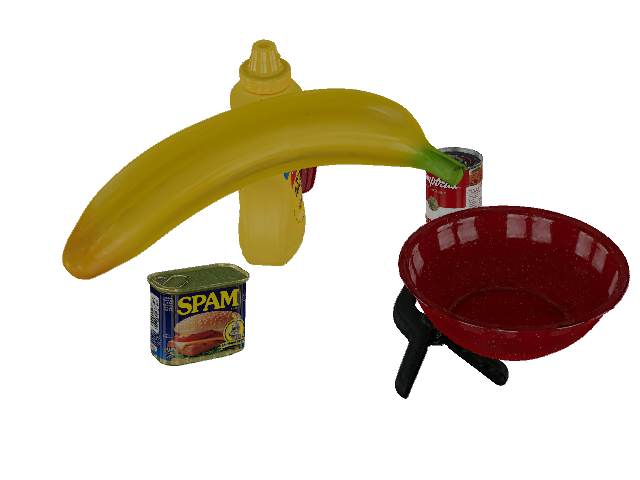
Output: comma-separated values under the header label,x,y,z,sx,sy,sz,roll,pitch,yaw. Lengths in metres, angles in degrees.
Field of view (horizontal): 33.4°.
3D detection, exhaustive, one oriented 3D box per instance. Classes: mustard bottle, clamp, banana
label,x,y,z,sx,sy,sz,roll,pitch,yaw
mustard bottle,-0.043,-0.078,0.885,0.058,0.192,0.096,4,40,6
clamp,0.135,0.100,1.158,0.120,0.171,0.039,4,-44,-7
banana,-0.031,-0.036,0.508,0.197,0.037,0.070,-16,47,-15

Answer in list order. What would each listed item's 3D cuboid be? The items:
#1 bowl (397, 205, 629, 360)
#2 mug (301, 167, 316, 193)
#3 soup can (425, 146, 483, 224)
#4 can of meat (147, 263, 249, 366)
label,x,y,z,sx,sy,sz,roll,pitch,yaw
bowl,0.136,0.037,0.767,0.162,0.055,0.162,-2,32,1
mug,-0.038,-0.108,1.238,0.093,0.081,0.117,16,26,15
soup can,0.160,-0.053,1.286,0.068,0.102,0.068,-2,27,1
can of meat,-0.125,0.075,1.093,0.101,0.084,0.058,-8,20,-31
